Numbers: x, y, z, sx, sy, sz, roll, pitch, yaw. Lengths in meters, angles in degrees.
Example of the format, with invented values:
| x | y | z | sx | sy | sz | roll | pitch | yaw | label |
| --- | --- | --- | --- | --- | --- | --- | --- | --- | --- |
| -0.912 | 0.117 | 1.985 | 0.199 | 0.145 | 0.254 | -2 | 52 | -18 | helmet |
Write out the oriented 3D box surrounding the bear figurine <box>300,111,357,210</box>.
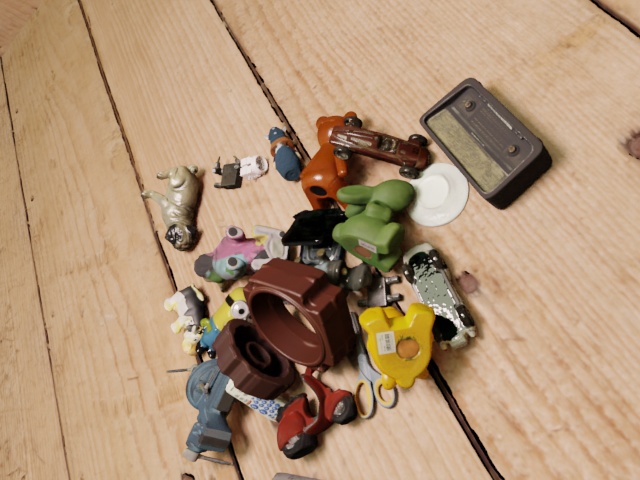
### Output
| x | y | z | sx | sy | sz | roll | pitch | yaw | label |
| --- | --- | --- | --- | --- | --- | --- | --- | --- | --- |
| 0.030 | -0.169 | 1.149 | 0.120 | 0.131 | 0.196 | -4 | 55 | 33 | bear figurine |

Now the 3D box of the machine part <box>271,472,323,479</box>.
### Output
| x | y | z | sx | sy | sz | roll | pitch | yaw | label |
| --- | --- | --- | --- | --- | --- | --- | --- | --- | --- |
| -0.010 | 0.470 | 0.969 | 0.243 | 0.079 | 0.079 | -5 | 72 | 35 | machine part |

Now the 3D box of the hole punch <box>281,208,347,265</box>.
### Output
| x | y | z | sx | sy | sz | roll | pitch | yaw | label |
| --- | --- | --- | --- | --- | --- | --- | --- | --- | --- |
| -0.002 | -0.003 | 1.128 | 0.142 | 0.092 | 0.116 | -5 | 41 | 37 | hole punch |

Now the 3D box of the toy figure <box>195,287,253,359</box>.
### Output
| x | y | z | sx | sy | sz | roll | pitch | yaw | label |
| --- | --- | --- | --- | --- | --- | --- | --- | --- | --- |
| -0.210 | 0.183 | 1.206 | 0.180 | 0.082 | 0.089 | -47 | 54 | 17 | toy figure |

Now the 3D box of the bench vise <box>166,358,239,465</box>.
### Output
| x | y | z | sx | sy | sz | roll | pitch | yaw | label |
| --- | --- | --- | --- | --- | --- | --- | --- | --- | --- |
| -0.245 | 0.345 | 1.160 | 0.241 | 0.129 | 0.223 | 22 | 98 | 58 | bench vise |

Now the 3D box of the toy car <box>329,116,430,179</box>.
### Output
| x | y | z | sx | sy | sz | roll | pitch | yaw | label |
| --- | --- | --- | --- | --- | --- | --- | --- | --- | --- |
| 0.118 | -0.186 | 1.061 | 0.202 | 0.053 | 0.089 | 19 | 75 | 5 | toy car |

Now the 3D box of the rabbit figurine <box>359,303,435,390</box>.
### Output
| x | y | z | sx | sy | sz | roll | pitch | yaw | label |
| --- | --- | --- | --- | --- | --- | --- | --- | --- | --- |
| 0.139 | 0.173 | 0.932 | 0.122 | 0.173 | 0.162 | -18 | 99 | -3 | rabbit figurine |

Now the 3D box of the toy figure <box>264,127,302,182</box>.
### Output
| x | y | z | sx | sy | sz | roll | pitch | yaw | label |
| --- | --- | --- | --- | --- | --- | --- | --- | --- | --- |
| -0.087 | -0.204 | 1.261 | 0.057 | 0.064 | 0.155 | 110 | 147 | -47 | toy figure |

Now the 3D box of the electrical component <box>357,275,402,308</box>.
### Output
| x | y | z | sx | sy | sz | roll | pitch | yaw | label |
| --- | --- | --- | --- | --- | --- | --- | --- | --- | --- |
| 0.113 | 0.101 | 1.039 | 0.094 | 0.021 | 0.063 | -16 | 66 | 31 | electrical component |

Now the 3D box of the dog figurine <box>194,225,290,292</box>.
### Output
| x | y | z | sx | sy | sz | roll | pitch | yaw | label |
| --- | --- | --- | --- | --- | --- | --- | --- | --- | --- |
| -0.182 | 0.050 | 1.224 | 0.219 | 0.191 | 0.108 | 138 | 130 | -60 | dog figurine |

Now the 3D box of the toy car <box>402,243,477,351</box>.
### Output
| x | y | z | sx | sy | sz | roll | pitch | yaw | label |
| --- | --- | --- | --- | --- | --- | --- | --- | --- | --- |
| 0.209 | 0.098 | 0.953 | 0.073 | 0.056 | 0.202 | -30 | 61 | 17 | toy car |

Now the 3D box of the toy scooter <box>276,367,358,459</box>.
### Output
| x | y | z | sx | sy | sz | roll | pitch | yaw | label |
| --- | --- | --- | --- | --- | --- | --- | --- | --- | --- |
| -0.022 | 0.320 | 1.030 | 0.184 | 0.075 | 0.135 | -41 | 56 | 13 | toy scooter |

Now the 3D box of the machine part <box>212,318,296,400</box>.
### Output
| x | y | z | sx | sy | sz | roll | pitch | yaw | label |
| --- | --- | --- | --- | --- | --- | --- | --- | --- | --- |
| -0.131 | 0.238 | 1.072 | 0.056 | 0.179 | 0.179 | -50 | 53 | 16 | machine part |

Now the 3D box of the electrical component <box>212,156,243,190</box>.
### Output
| x | y | z | sx | sy | sz | roll | pitch | yaw | label |
| --- | --- | --- | --- | --- | --- | --- | --- | --- | --- |
| -0.230 | -0.170 | 1.359 | 0.102 | 0.045 | 0.078 | 5 | 76 | 36 | electrical component |

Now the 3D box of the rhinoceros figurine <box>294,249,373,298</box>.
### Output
| x | y | z | sx | sy | sz | roll | pitch | yaw | label |
| --- | --- | --- | --- | --- | --- | --- | --- | --- | --- |
| 0.018 | 0.077 | 1.062 | 0.190 | 0.112 | 0.073 | -12 | 44 | 46 | rhinoceros figurine |

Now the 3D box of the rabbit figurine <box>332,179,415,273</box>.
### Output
| x | y | z | sx | sy | sz | roll | pitch | yaw | label |
| --- | --- | --- | --- | --- | --- | --- | --- | --- | --- |
| 0.111 | -0.045 | 1.028 | 0.159 | 0.121 | 0.170 | 20 | 64 | 28 | rabbit figurine |

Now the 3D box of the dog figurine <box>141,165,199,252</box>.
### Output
| x | y | z | sx | sy | sz | roll | pitch | yaw | label |
| --- | --- | --- | --- | --- | --- | --- | --- | --- | --- |
| -0.348 | -0.084 | 1.395 | 0.172 | 0.121 | 0.191 | -47 | 68 | 18 | dog figurine |

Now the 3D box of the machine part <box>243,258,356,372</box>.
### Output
| x | y | z | sx | sy | sz | roll | pitch | yaw | label |
| --- | --- | --- | --- | --- | --- | --- | --- | --- | --- |
| -0.042 | 0.144 | 1.023 | 0.202 | 0.200 | 0.087 | 11 | 40 | 36 | machine part |

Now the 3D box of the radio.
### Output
| x | y | z | sx | sy | sz | roll | pitch | yaw | label |
| --- | --- | --- | --- | --- | --- | --- | --- | --- | --- |
| 0.296 | -0.178 | 0.970 | 0.131 | 0.073 | 0.230 | -42 | 56 | 17 | radio |

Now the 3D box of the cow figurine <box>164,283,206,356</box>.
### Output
| x | y | z | sx | sy | sz | roll | pitch | yaw | label |
| --- | --- | --- | --- | --- | --- | --- | --- | --- | --- |
| -0.302 | 0.188 | 1.281 | 0.098 | 0.068 | 0.167 | -38 | 57 | 13 | cow figurine |
